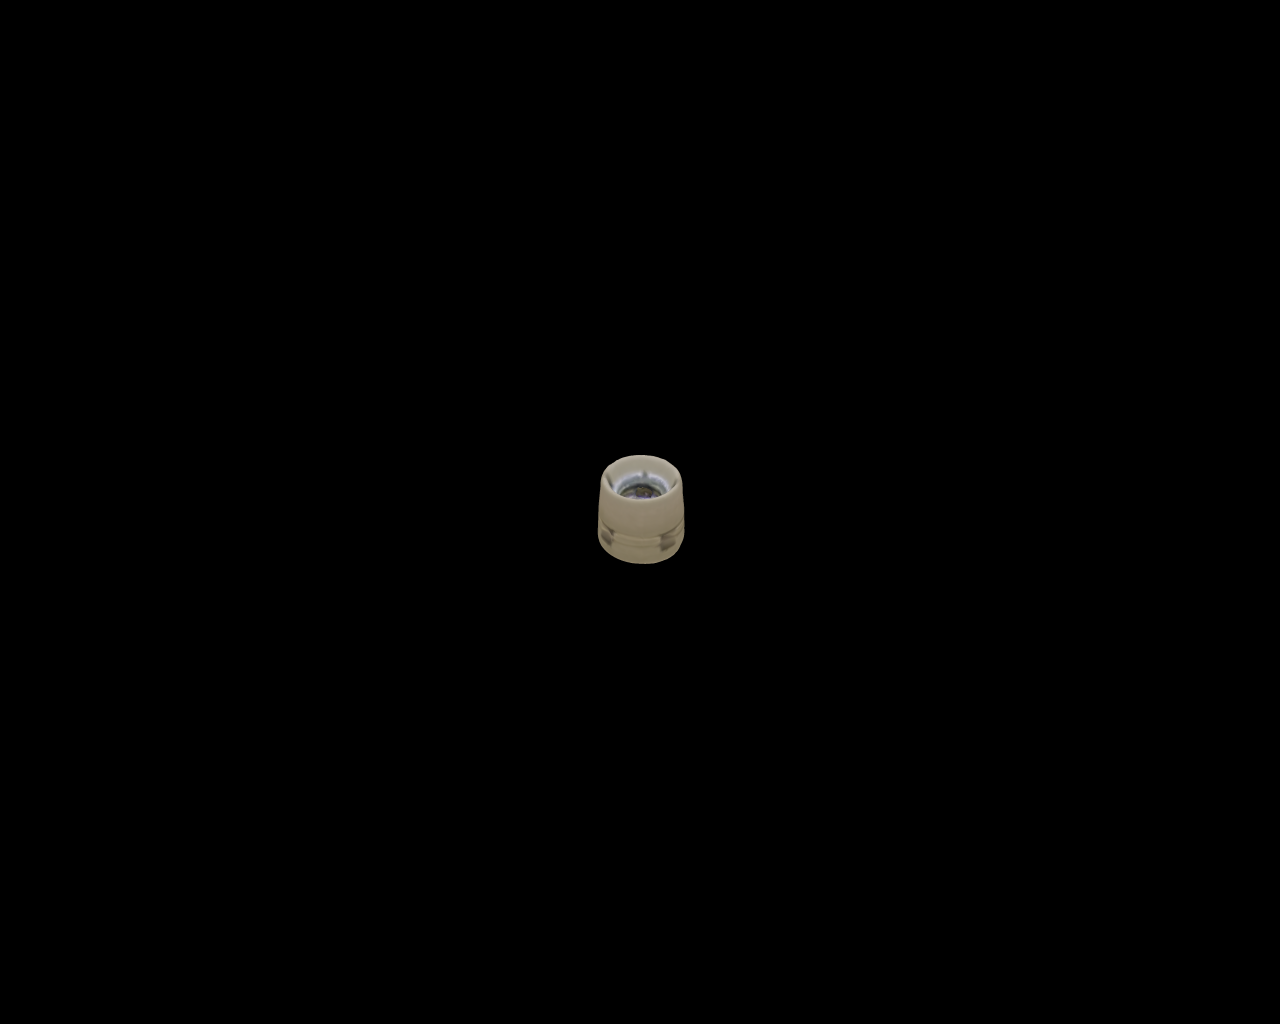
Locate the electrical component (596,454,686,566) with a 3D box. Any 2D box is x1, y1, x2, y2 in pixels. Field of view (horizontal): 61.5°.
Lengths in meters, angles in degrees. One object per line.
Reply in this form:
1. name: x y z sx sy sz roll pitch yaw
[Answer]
1. electrical component: 0.001 -0.003 0.650 0.055 0.047 0.055 0 38 0
